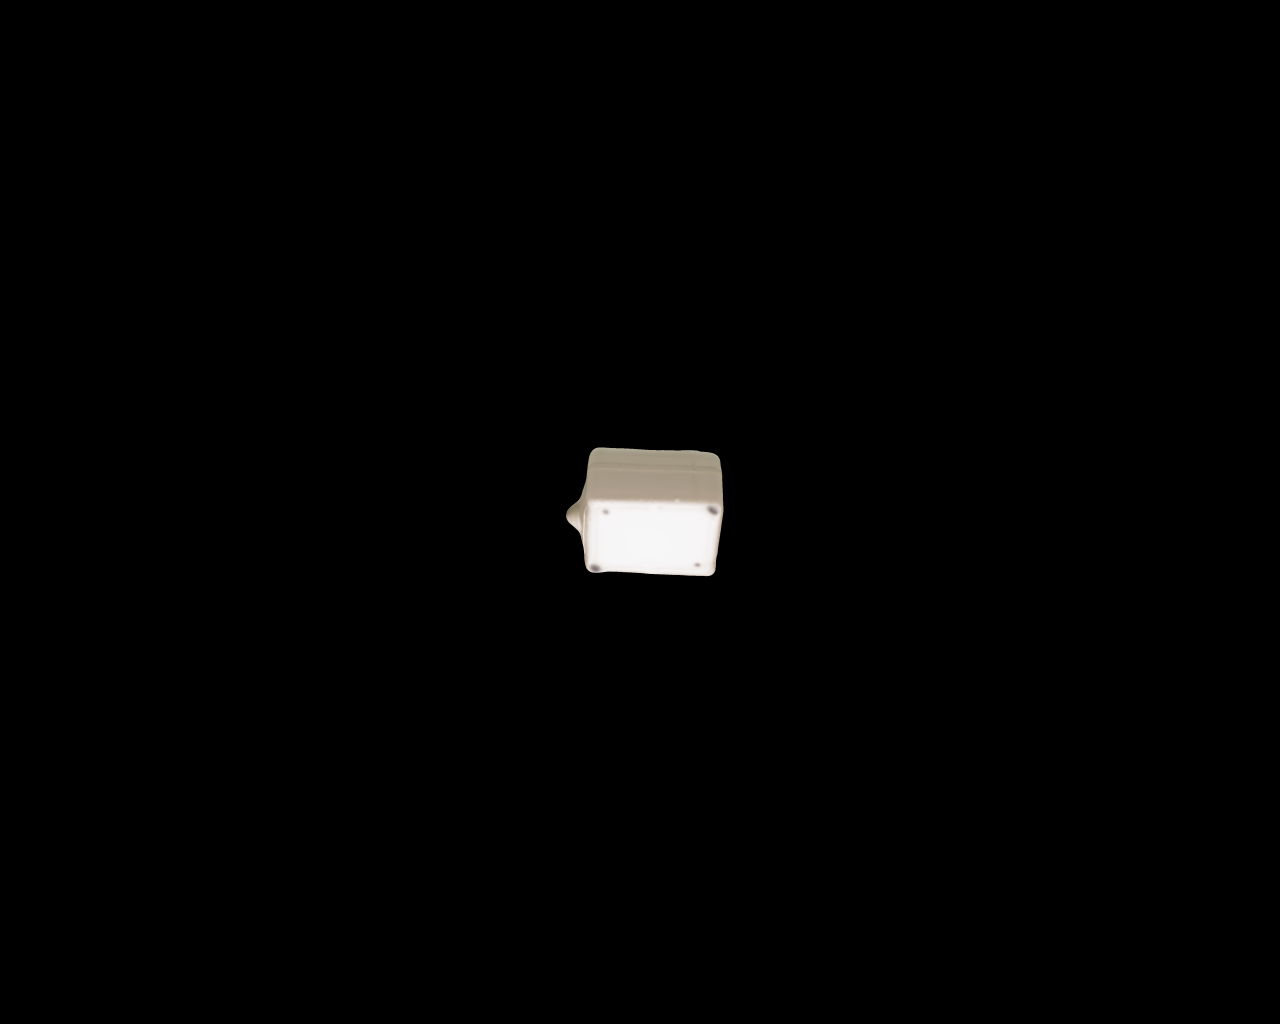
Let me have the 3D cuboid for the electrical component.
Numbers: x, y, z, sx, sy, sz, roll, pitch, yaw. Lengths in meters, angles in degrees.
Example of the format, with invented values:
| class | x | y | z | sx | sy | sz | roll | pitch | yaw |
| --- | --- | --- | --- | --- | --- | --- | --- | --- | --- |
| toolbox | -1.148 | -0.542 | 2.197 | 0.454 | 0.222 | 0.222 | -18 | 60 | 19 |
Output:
| class | x | y | z | sx | sy | sz | roll | pitch | yaw |
| --- | --- | --- | --- | --- | --- | --- | --- | --- | --- |
| electrical component | 0.001 | -0.003 | 0.650 | 0.096 | 0.061 | 0.061 | 2 | 40 | -2 |
